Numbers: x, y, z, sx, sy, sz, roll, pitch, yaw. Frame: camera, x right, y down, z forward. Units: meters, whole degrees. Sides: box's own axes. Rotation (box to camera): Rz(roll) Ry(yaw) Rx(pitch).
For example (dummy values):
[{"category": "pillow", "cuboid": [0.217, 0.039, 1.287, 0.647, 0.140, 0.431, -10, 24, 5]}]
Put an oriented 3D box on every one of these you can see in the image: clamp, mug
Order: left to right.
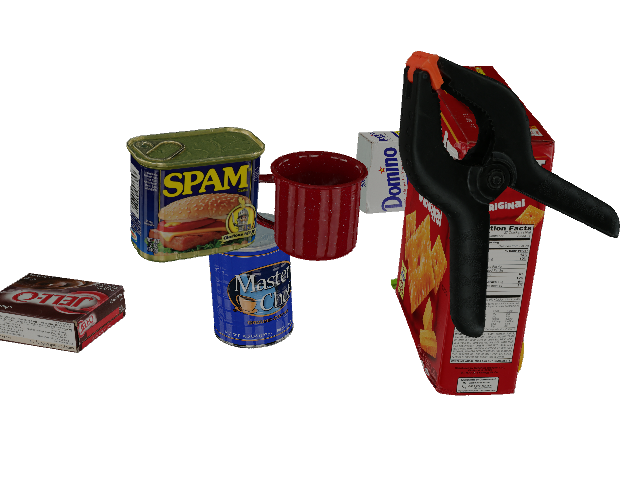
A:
[{"category": "mug", "cuboid": [-0.015, -0.034, 1.032, 0.117, 0.081, 0.093, 5, 26, 4]}, {"category": "clamp", "cuboid": [0.091, -0.028, 0.625, 0.120, 0.171, 0.039, -45, 19, -9]}]

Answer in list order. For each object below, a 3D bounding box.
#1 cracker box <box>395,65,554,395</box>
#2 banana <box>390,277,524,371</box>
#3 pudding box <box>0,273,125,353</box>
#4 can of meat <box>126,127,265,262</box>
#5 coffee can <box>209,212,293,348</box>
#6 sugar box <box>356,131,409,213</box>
[{"category": "cracker box", "cuboid": [0.112, -0.011, 0.840, 0.072, 0.214, 0.164, -1, 28, -8]}, {"category": "banana", "cuboid": [0.159, 0.076, 1.120, 0.069, 0.037, 0.198, -38, 40, -14]}, {"category": "pudding box", "cuboid": [-0.260, 0.069, 1.034, 0.114, 0.039, 0.090, 4, 20, 19]}, {"category": "can of meat", "cuboid": [-0.097, -0.035, 0.822, 0.101, 0.084, 0.057, -9, 30, -26]}, {"category": "coffee can", "cuboid": [-0.087, 0.049, 1.334, 0.103, 0.140, 0.103, -1, 26, 0]}, {"category": "sugar box", "cuboid": [0.130, -0.086, 1.290, 0.176, 0.093, 0.048, -7, 26, -22]}]
